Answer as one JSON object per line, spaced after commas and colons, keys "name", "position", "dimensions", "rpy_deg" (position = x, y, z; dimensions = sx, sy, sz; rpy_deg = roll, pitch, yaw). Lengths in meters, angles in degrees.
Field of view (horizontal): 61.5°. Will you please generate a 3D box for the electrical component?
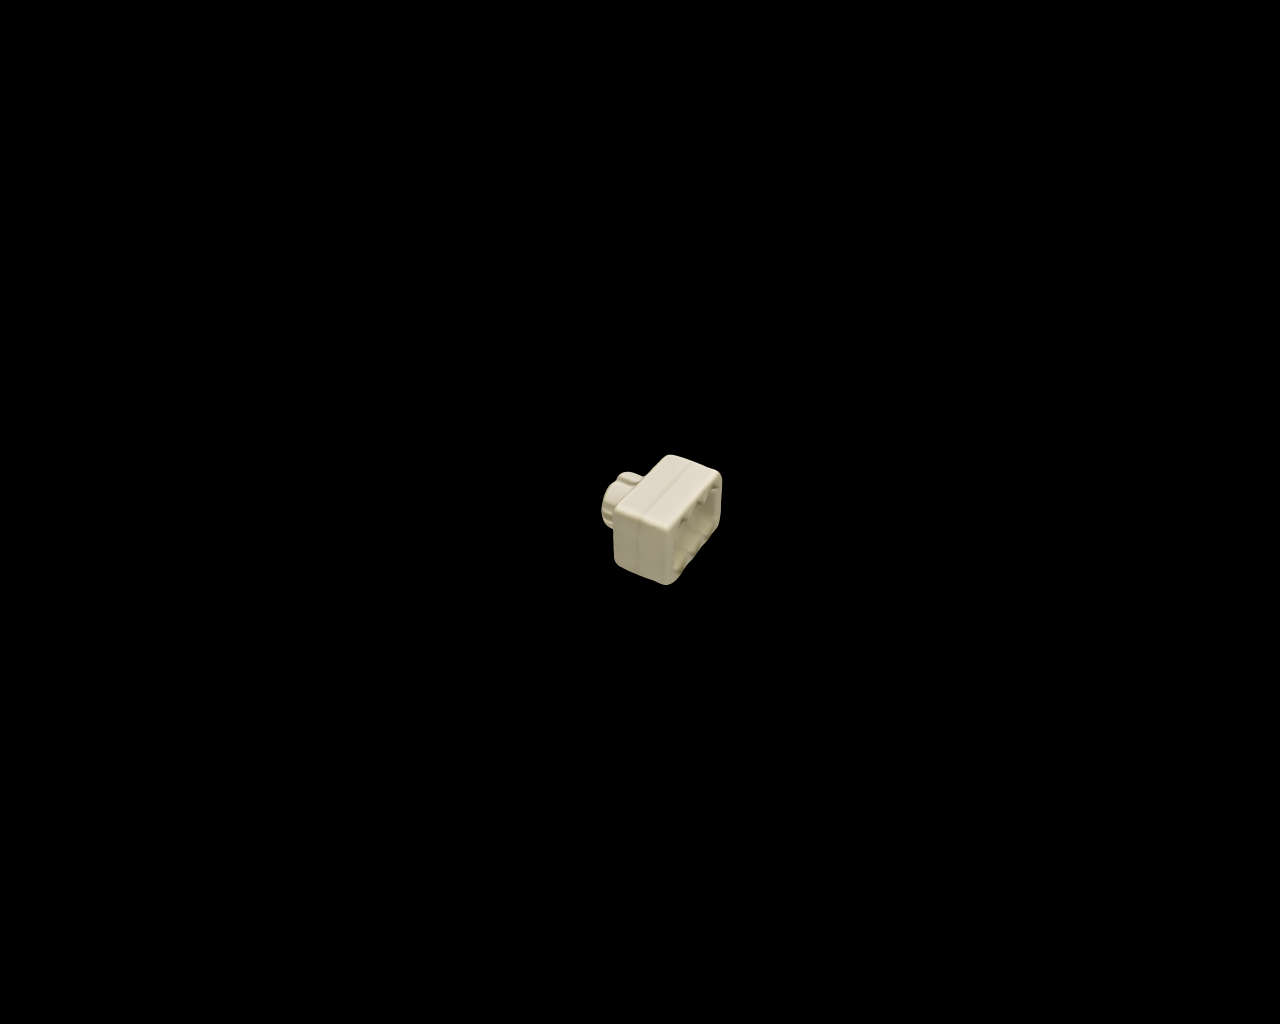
{"name": "electrical component", "position": [0.001, -0.003, 0.650], "dimensions": [0.077, 0.047, 0.066], "rpy_deg": [22, 45, 23]}
